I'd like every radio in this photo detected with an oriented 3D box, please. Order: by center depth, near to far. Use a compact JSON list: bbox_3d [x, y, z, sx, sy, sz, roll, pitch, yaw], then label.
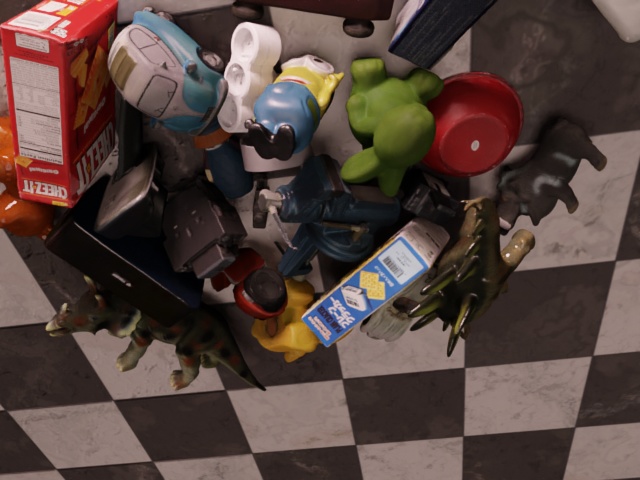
[{"bbox_3d":[-0.282,0.018,0.822,0.073,0.131,0.229,-33,121,23],"label":"radio"}]

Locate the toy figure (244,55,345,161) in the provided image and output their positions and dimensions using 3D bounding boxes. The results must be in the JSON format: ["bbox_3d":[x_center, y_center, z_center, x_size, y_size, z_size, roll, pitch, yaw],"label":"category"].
[{"bbox_3d":[-0.034,-0.159,0.654,0.082,0.180,0.089,27,137,-7],"label":"toy figure"}]

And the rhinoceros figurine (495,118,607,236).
[{"bbox_3d":[0.318,-0.082,0.778,0.112,0.073,0.190,18,126,-15],"label":"rhinoceros figurine"}]

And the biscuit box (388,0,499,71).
[{"bbox_3d":[0.147,-0.265,0.578,0.063,0.059,0.202,20,163,-14],"label":"biscuit box"}]

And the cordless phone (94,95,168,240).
[{"bbox_3d":[-0.252,-0.105,0.715,0.089,0.147,0.184,5,130,-11],"label":"cordless phone"}]

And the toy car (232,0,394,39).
[{"bbox_3d":[-0.014,-0.295,0.627,0.202,0.053,0.089,7,133,0],"label":"toy car"}]

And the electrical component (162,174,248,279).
[{"bbox_3d":[-0.175,-0.013,0.798,0.115,0.134,0.058,-37,160,25],"label":"electrical component"}]

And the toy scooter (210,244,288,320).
[{"bbox_3d":[-0.128,0.066,0.873,0.184,0.075,0.135,46,145,15],"label":"toy scooter"}]

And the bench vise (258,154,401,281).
[{"bbox_3d":[-0.006,-0.011,0.782,0.223,0.129,0.240,-10,150,-38],"label":"bench vise"}]

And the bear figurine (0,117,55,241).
[{"bbox_3d":[-0.439,-0.071,0.762,0.120,0.132,0.195,29,121,5],"label":"bear figurine"}]

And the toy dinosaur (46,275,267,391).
[{"bbox_3d":[-0.250,0.156,0.947,0.405,0.131,0.192,18,127,-21],"label":"toy dinosaur"}]

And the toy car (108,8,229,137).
[{"bbox_3d":[-0.195,-0.203,0.642,0.161,0.103,0.109,49,121,6],"label":"toy car"}]

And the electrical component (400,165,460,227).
[{"bbox_3d":[0.159,-0.055,0.771,0.075,0.119,0.047,21,119,-18],"label":"electrical component"}]

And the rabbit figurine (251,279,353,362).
[{"bbox_3d":[-0.021,0.155,0.937,0.173,0.122,0.162,4,145,-36],"label":"rabbit figurine"}]

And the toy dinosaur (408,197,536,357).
[{"bbox_3d":[0.210,0.050,0.750,0.105,0.198,0.470,28,155,26],"label":"toy dinosaur"}]

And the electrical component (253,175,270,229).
[{"bbox_3d":[-0.089,-0.048,0.813,0.021,0.063,0.093,5,129,-3],"label":"electrical component"}]

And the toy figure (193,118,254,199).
[{"bbox_3d":[-0.143,-0.130,0.754,0.058,0.064,0.154,10,134,42],"label":"toy figure"}]

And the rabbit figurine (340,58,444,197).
[{"bbox_3d":[0.082,-0.136,0.662,0.121,0.170,0.159,18,114,-14],"label":"rabbit figurine"}]

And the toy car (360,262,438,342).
[{"bbox_3d":[0.144,0.112,0.941,0.073,0.056,0.201,24,124,-17],"label":"toy car"}]
